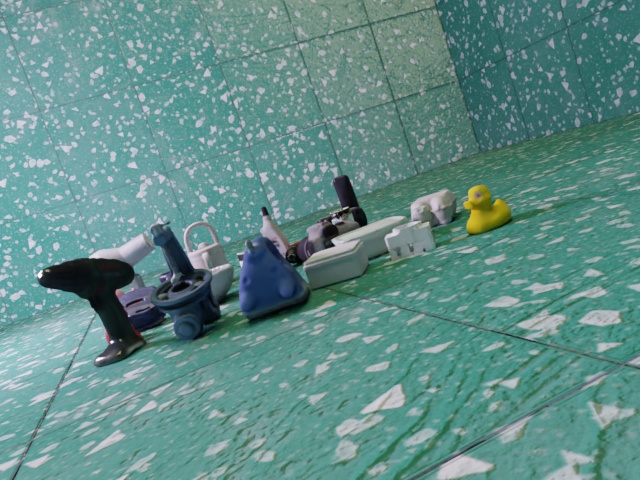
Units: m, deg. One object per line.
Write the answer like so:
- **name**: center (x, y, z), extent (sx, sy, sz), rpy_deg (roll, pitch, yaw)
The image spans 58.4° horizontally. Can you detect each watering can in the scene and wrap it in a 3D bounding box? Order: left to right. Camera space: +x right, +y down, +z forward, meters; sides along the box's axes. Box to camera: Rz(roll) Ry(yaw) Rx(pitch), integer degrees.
- **watering can**: center (-0.327, 0.043, 1.638), extent (0.101, 0.194, 0.172), rpy_deg (-23, 7, -32)

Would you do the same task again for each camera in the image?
- **camera**: center (0.013, 0.005, 1.371), extent (0.143, 0.101, 0.136), rpy_deg (-23, 7, -33)

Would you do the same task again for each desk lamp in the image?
- **desk lamp**: center (-0.524, 0.101, 1.631), extent (0.203, 0.213, 0.118), rpy_deg (-19, 6, -3)

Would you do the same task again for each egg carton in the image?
- **egg carton**: center (0.282, -0.076, 1.410), extent (0.107, 0.069, 0.150), rpy_deg (-17, 7, 20)

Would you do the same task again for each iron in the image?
- **iron**: center (-0.095, 0.053, 1.083), extent (0.118, 0.141, 0.258), rpy_deg (-19, 6, 4)

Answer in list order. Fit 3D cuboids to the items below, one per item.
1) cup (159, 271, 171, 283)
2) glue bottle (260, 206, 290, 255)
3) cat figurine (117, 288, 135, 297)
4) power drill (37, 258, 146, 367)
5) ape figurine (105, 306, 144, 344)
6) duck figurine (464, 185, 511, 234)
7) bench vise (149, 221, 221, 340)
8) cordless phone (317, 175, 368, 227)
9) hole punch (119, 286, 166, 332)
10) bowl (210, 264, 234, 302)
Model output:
- **cup**: center (-0.369, 0.125, 1.507), extent (0.091, 0.095, 0.118), rpy_deg (-19, 6, 2)
- **glue bottle**: center (-0.138, -0.015, 1.670), extent (0.078, 0.173, 0.037), rpy_deg (-17, 7, 15)
- **cat figurine**: center (-0.506, 0.164, 1.472), extent (0.067, 0.118, 0.128), rpy_deg (-16, 7, 25)
- **power drill**: center (-0.421, 0.128, 1.100), extent (0.075, 0.208, 0.230), rpy_deg (-17, 6, 15)
- **ape figurine**: center (-0.425, 0.178, 1.221), extent (0.076, 0.092, 0.078), rpy_deg (-19, 6, -3)
- **duck figurine**: center (0.323, -0.067, 1.124), extent (0.105, 0.086, 0.077), rpy_deg (-23, 7, -30)
- **bench vise**: center (-0.274, 0.071, 1.100), extent (0.122, 0.220, 0.207), rpy_deg (-21, 7, -16)
- **cordless phone**: center (0.053, -0.093, 1.715), extent (0.147, 0.185, 0.094), rpy_deg (-18, 6, 7)
- **hole punch**: center (-0.422, 0.164, 1.342), extent (0.109, 0.091, 0.101), rpy_deg (-20, 6, -8)
- **bowl**: center (-0.275, 0.119, 1.365), extent (0.167, 0.075, 0.167), rpy_deg (-19, 6, 2)
